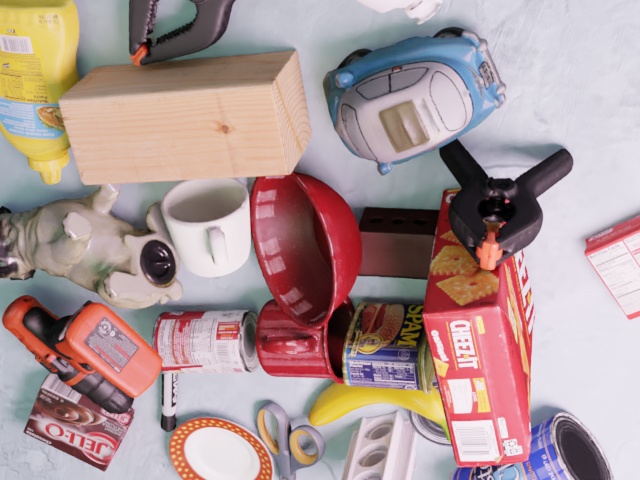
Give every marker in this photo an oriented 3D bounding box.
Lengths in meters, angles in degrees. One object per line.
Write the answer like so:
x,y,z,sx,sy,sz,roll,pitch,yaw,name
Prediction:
-0.173,0.173,1.222,0.020,0.020,0.121,12,123,8,marker

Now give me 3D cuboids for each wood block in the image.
-0.123,-0.112,0.993,0.206,0.090,0.091,-1,119,16,wood block

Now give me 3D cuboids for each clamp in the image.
-0.097,-0.228,0.947,0.164,0.036,0.210,33,122,-8,clamp
0.145,-0.040,0.924,0.120,0.171,0.039,9,126,21,clamp

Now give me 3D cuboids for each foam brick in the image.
0.077,0.003,1.030,0.078,0.053,0.051,2,121,13,foam brick

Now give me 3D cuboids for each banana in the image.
0.060,0.168,1.121,0.198,0.069,0.037,-3,165,45,banana

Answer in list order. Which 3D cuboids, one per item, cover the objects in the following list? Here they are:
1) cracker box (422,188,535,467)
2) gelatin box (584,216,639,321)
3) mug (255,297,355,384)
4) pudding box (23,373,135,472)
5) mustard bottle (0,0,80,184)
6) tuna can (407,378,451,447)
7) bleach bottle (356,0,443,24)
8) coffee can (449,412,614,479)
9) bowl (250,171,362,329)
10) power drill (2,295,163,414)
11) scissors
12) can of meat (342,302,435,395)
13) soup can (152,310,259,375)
0.148,0.070,0.955,0.072,0.213,0.164,-7,119,17,cracker box
0.300,0.023,0.995,0.073,0.030,0.089,-27,110,29,gelatin box
-0.019,0.101,1.083,0.082,0.117,0.093,-2,95,22,mug
-0.286,0.215,1.267,0.113,0.039,0.090,28,125,-2,pudding box
-0.273,-0.142,1.034,0.096,0.058,0.192,7,122,13,mustard bottle
0.136,0.177,1.131,0.086,0.033,0.086,7,122,11,tuna can
0.016,-0.282,0.865,0.103,0.068,0.250,-41,109,11,bleach bottle
0.219,0.257,1.115,0.141,0.102,0.102,-37,106,30,coffee can
-0.007,0.001,1.022,0.162,0.055,0.162,37,134,49,bowl
-0.243,0.129,1.147,0.184,0.057,0.188,44,152,-22,power drill
-0.024,0.272,1.231,0.096,0.016,0.202,7,125,36,scissors
0.073,0.105,1.065,0.084,0.102,0.057,1,122,17,can of meat
-0.119,0.109,1.139,0.102,0.068,0.068,-3,120,16,soup can
